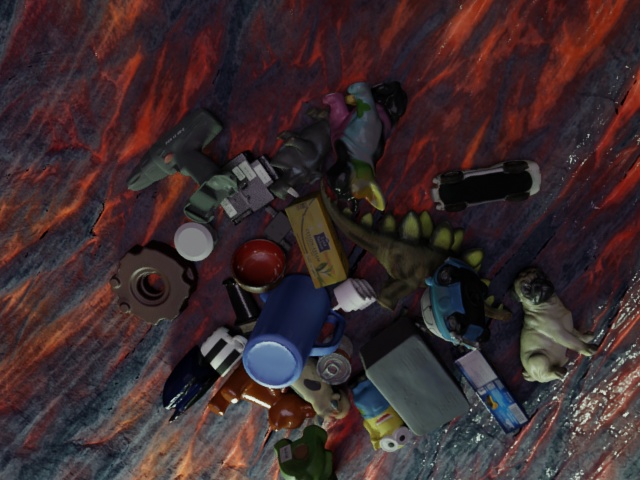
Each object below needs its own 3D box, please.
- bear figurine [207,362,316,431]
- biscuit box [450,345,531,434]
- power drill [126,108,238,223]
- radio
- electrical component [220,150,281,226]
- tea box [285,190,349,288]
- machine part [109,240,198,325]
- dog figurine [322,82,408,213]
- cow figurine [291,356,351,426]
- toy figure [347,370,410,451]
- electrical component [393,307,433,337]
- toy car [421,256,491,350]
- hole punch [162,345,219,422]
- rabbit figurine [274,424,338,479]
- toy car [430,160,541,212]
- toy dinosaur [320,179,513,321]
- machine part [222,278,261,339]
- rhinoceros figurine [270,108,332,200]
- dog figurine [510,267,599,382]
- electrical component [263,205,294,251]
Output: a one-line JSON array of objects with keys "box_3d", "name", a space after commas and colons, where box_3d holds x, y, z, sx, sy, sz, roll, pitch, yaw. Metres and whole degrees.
[{"box_3d": [-0.117, 0.352, 1.142, 0.196, 0.132, 0.120, 43, 133, -1], "name": "bear figurine"}, {"box_3d": [0.349, 0.298, 1.104, 0.059, 0.063, 0.202, -34, 99, 13], "name": "biscuit box"}, {"box_3d": [-0.256, -0.125, 1.019, 0.232, 0.086, 0.207, -44, 51, 7], "name": "power drill"}, {"box_3d": [0.187, 0.275, 1.069, 0.131, 0.073, 0.229, -35, 112, 7], "name": "radio"}, {"box_3d": [-0.145, -0.109, 1.058, 0.134, 0.058, 0.114, -32, 101, 13], "name": "electrical component"}, {"box_3d": [-0.002, -0.003, 1.049, 0.068, 0.098, 0.169, -20, 103, 11], "name": "tea box"}, {"box_3d": [-0.350, 0.091, 1.133, 0.179, 0.056, 0.179, 1, 104, 5], "name": "machine part"}, {"box_3d": [0.085, -0.161, 0.953, 0.109, 0.191, 0.219, 0, 102, 48], "name": "dog figurine"}, {"box_3d": [-0.017, 0.296, 1.112, 0.195, 0.127, 0.085, 39, 108, -2], "name": "cow figurine"}, {"box_3d": [0.128, 0.359, 1.137, 0.082, 0.089, 0.180, -33, 90, 24], "name": "toy figure"}, {"box_3d": [0.183, 0.199, 1.106, 0.078, 0.045, 0.102, 25, 106, -2], "name": "electrical component"}, {"box_3d": [0.233, 0.120, 0.951, 0.109, 0.162, 0.103, 23, 144, -32], "name": "toy car"}, {"box_3d": [-0.284, 0.303, 1.154, 0.092, 0.116, 0.142, 45, 104, 3], "name": "hole punch"}, {"box_3d": [-0.001, 0.509, 1.162, 0.121, 0.159, 0.170, -32, 123, -1], "name": "rabbit figurine"}, {"box_3d": [0.310, -0.102, 1.011, 0.202, 0.056, 0.073, -9, 109, 10], "name": "toy car"}, {"box_3d": [0.186, 0.043, 1.041, 0.471, 0.105, 0.198, 25, 98, -10], "name": "toy dinosaur"}, {"box_3d": [-0.160, 0.140, 1.135, 0.084, 0.039, 0.138, -22, 103, 19], "name": "machine part"}, {"box_3d": [-0.028, -0.161, 1.008, 0.190, 0.073, 0.112, -49, 121, -6], "name": "rhinoceros figurine"}, {"box_3d": [0.419, 0.167, 1.056, 0.172, 0.121, 0.190, -44, 82, 11], "name": "dog figurine"}, {"box_3d": [-0.083, -0.025, 1.091, 0.094, 0.021, 0.063, 42, 105, -6], "name": "electrical component"}]
